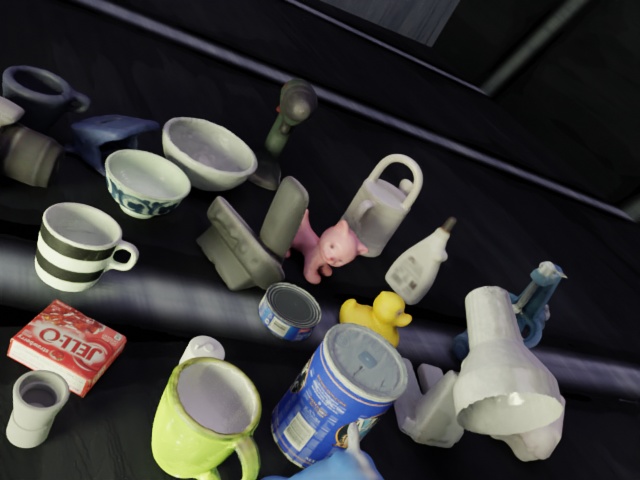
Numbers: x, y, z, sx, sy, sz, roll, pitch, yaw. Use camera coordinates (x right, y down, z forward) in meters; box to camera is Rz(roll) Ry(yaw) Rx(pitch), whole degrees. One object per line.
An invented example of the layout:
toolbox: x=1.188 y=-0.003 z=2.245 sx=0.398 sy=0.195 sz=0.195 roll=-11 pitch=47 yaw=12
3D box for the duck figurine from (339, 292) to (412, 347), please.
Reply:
duck figurine: x=0.088 y=0.112 z=0.861 sx=0.104 sy=0.086 sz=0.077 roll=29 pitch=30 yaw=-4

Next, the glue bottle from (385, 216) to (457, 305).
glue bottle: x=0.184 y=0.028 z=0.987 sx=0.037 sy=0.173 sz=0.078 roll=-4 pitch=45 yaw=-46

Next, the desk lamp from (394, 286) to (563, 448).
desk lamp: x=0.187 y=0.175 z=0.731 sx=0.118 sy=0.213 sz=0.203 roll=19 pitch=32 yaw=-21

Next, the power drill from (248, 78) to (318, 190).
power drill: x=-0.067 y=-0.203 z=1.062 sx=0.076 sy=0.208 sz=0.229 roll=23 pitch=31 yaw=-15

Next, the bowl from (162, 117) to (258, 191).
bowl: x=-0.195 y=-0.134 z=0.974 sx=0.168 sy=0.074 sz=0.167 roll=24 pitch=31 yaw=-15

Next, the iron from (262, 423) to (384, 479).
iron: x=0.049 y=0.296 z=0.494 sx=0.119 sy=0.141 sz=0.257 roll=3 pitch=40 yaw=-40

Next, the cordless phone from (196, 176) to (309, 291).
cordless phone: x=-0.086 y=-0.032 z=0.812 sx=0.147 sy=0.185 sz=0.094 roll=46 pitch=32 yaw=23

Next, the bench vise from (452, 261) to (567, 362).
bench vise: x=0.334 y=0.108 z=0.961 sx=0.121 sy=0.219 sz=0.208 roll=42 pitch=31 yaw=17

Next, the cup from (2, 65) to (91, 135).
cup: x=-0.405 y=-0.189 z=0.839 sx=0.118 sy=0.095 sz=0.091 roll=10 pitch=36 yaw=-34

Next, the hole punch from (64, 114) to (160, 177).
hole punch: x=-0.320 y=-0.162 z=0.883 sx=0.101 sy=0.091 sz=0.109 roll=36 pitch=30 yaw=7

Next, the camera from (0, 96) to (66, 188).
camera: x=-0.406 y=-0.119 z=0.728 sx=0.137 sy=0.100 sz=0.143 roll=22 pitch=31 yaw=-16

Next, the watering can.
watering can: x=0.118 y=-0.074 z=1.058 sx=0.101 sy=0.194 sz=0.173 roll=31 pitch=30 yaw=-1

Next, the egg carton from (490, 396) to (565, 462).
egg carton: x=0.310 y=0.260 z=0.865 sx=0.107 sy=0.069 sz=0.151 roll=37 pitch=30 yaw=9

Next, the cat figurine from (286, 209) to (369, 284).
cat figurine: x=0.008 y=0.003 z=0.917 sx=0.127 sy=0.117 sz=0.067 roll=40 pitch=31 yaw=14
